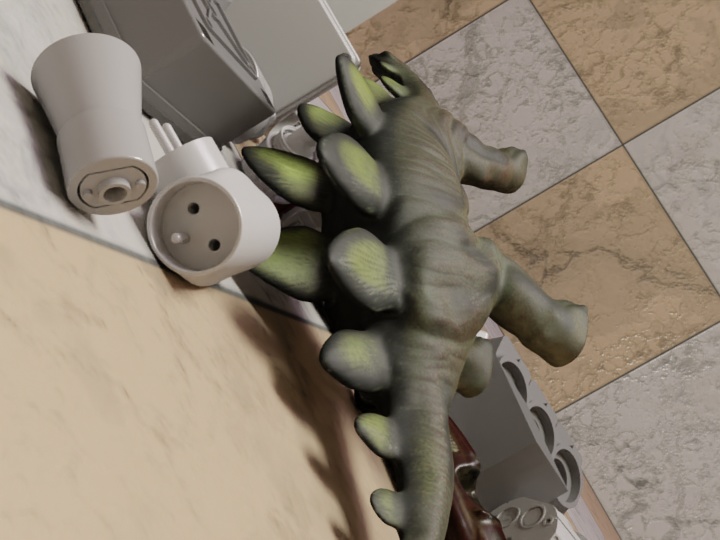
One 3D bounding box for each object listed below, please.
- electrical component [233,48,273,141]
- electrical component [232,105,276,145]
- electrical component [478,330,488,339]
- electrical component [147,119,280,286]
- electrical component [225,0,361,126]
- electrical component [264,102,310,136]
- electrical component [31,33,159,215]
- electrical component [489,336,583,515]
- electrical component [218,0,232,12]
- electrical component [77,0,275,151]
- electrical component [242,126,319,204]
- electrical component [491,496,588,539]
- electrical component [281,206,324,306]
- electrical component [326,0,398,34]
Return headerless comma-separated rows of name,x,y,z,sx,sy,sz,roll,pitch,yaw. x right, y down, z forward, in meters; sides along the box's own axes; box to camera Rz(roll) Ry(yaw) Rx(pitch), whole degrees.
electrical component,-0.086,-0.114,0.698,0.055,0.055,0.047,61,4,15
electrical component,-0.089,-0.123,0.752,0.062,0.043,0.043,62,8,23
electrical component,0.055,0.077,0.850,0.076,0.066,0.047,115,-8,-51
electrical component,-0.075,-0.036,0.503,0.079,0.043,0.077,60,8,3
electrical component,-0.071,-0.170,0.806,0.108,0.109,0.056,59,5,-4
electrical component,-0.070,-0.155,0.878,0.077,0.043,0.079,54,37,4
electrical component,-0.102,-0.054,0.421,0.044,0.044,0.065,47,19,-57
electrical component,0.126,0.141,0.909,0.150,0.062,0.089,56,42,-22
electrical component,-0.123,-0.187,0.719,0.078,0.057,0.058,59,8,-5
electrical component,-0.109,-0.136,0.621,0.108,0.056,0.109,62,8,21
electrical component,-0.048,-0.080,0.749,0.048,0.062,0.048,31,35,-25
electrical component,0.110,0.191,0.698,0.051,0.080,0.080,52,10,-19
electrical component,0.000,0.000,0.751,0.121,0.079,0.063,58,-21,-12
electrical component,-0.052,-0.245,0.915,0.105,0.186,0.060,56,8,-22
